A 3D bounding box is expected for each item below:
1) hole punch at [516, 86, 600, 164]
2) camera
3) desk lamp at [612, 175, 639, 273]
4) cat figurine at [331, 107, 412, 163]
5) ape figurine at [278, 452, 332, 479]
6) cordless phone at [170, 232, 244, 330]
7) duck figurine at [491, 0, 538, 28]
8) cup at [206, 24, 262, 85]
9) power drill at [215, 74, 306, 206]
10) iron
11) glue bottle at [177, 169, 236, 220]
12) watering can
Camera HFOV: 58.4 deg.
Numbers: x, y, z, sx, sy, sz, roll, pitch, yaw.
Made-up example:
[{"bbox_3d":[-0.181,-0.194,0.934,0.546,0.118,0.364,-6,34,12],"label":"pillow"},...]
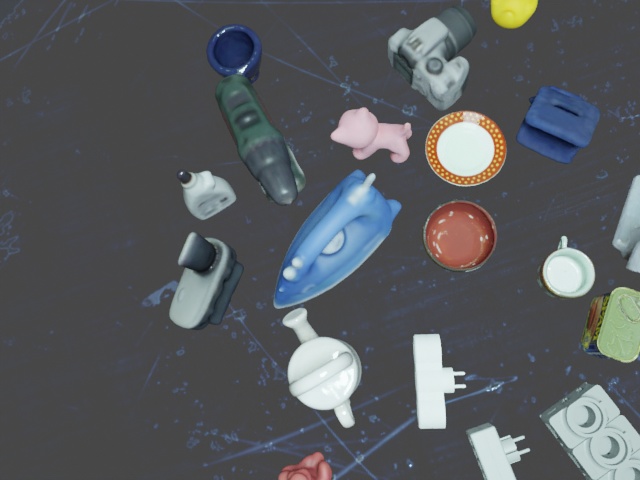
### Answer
[{"bbox_3d":[0.376,-0.191,0.901,0.108,0.091,0.101,27,83,10],"label":"hole punch"},{"bbox_3d":[0.201,-0.314,0.938,0.137,0.101,0.143,-41,78,-3],"label":"camera"},{"bbox_3d":[0.492,-0.015,0.793,0.117,0.213,0.203,19,82,9],"label":"desk lamp"},{"bbox_3d":[0.084,-0.174,0.914,0.127,0.118,0.067,2,79,6],"label":"cat figurine"},{"bbox_3d":[-0.024,0.354,0.837,0.077,0.092,0.076,8,80,8],"label":"ape figurine"},{"bbox_3d":[-0.193,0.059,0.863,0.094,0.185,0.148,17,81,9],"label":"cordless phone"},{"bbox_3d":[0.328,-0.414,0.952,0.077,0.086,0.105,21,82,10],"label":"duck figurine"},{"bbox_3d":[-0.133,-0.290,0.970,0.091,0.095,0.118,-14,78,3],"label":"cup"},{"bbox_3d":[-0.080,-0.131,0.876,0.075,0.208,0.229,-29,78,0],"label":"power drill"},{"bbox_3d":[0.008,0.003,0.876,0.118,0.141,0.258,40,86,12],"label":"iron"},{"bbox_3d":[-0.187,-0.079,0.895,0.078,0.173,0.037,-30,77,0],"label":"glue bottle"},{"bbox_3d":[0.000,0.183,0.815,0.172,0.194,0.101,40,86,12],"label":"watering can"}]
